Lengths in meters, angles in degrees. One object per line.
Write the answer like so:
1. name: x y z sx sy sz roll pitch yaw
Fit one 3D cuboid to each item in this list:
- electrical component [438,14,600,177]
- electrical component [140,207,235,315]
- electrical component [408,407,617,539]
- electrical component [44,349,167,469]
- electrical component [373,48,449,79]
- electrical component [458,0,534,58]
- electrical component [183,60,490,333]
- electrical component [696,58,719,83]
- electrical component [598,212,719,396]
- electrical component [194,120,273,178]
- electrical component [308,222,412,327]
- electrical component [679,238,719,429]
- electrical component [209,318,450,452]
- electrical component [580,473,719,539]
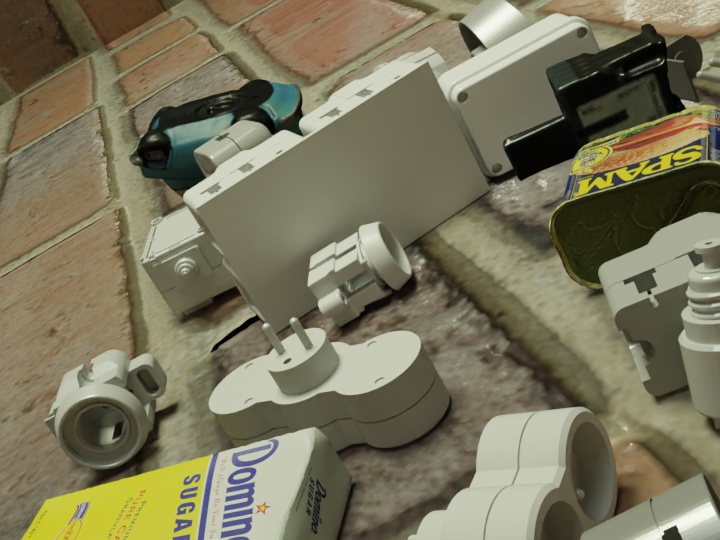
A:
1. electrical component: 0.122 -0.127 0.781 0.113 0.078 0.057 -28 20 3
2. electrical component: -0.128 -0.009 0.846 0.062 0.061 0.096 -25 24 8
3. electrical component: 0.046 0.111 0.416 0.074 0.052 0.138 -12 29 35
4. electrical component: -0.164 0.091 0.689 0.078 0.058 0.057 -28 21 3
5. electrical component: 0.048 -0.141 0.892 0.051 0.080 0.080 -28 23 -10
6. electrical component: 0.125 -0.172 0.850 0.064 0.099 0.099 -35 23 3
7. electrical component: -0.017 -0.056 0.759 0.186 0.105 0.060 -34 24 -10
8. electrical component: 0.226 -0.103 0.588 0.079 0.044 0.077 11 -11 0
9. electrical component: 0.161 0.009 0.492 0.089 0.050 0.055 -24 22 14
10. electrical component: -0.084 -0.072 0.879 0.059 0.095 0.054 -36 25 -16
11. electrical component: 0.000 0.000 0.704 0.055 0.048 0.066 -31 22 15
12. electrical component: 0.152 0.025 0.445 0.040 0.078 0.040 -16 14 4
13. electrical component: -0.027 0.056 0.582 0.138 0.073 0.052 -13 28 33
14. electrical component: 0.106 0.103 0.362 0.047 0.055 0.055 -27 23 14
